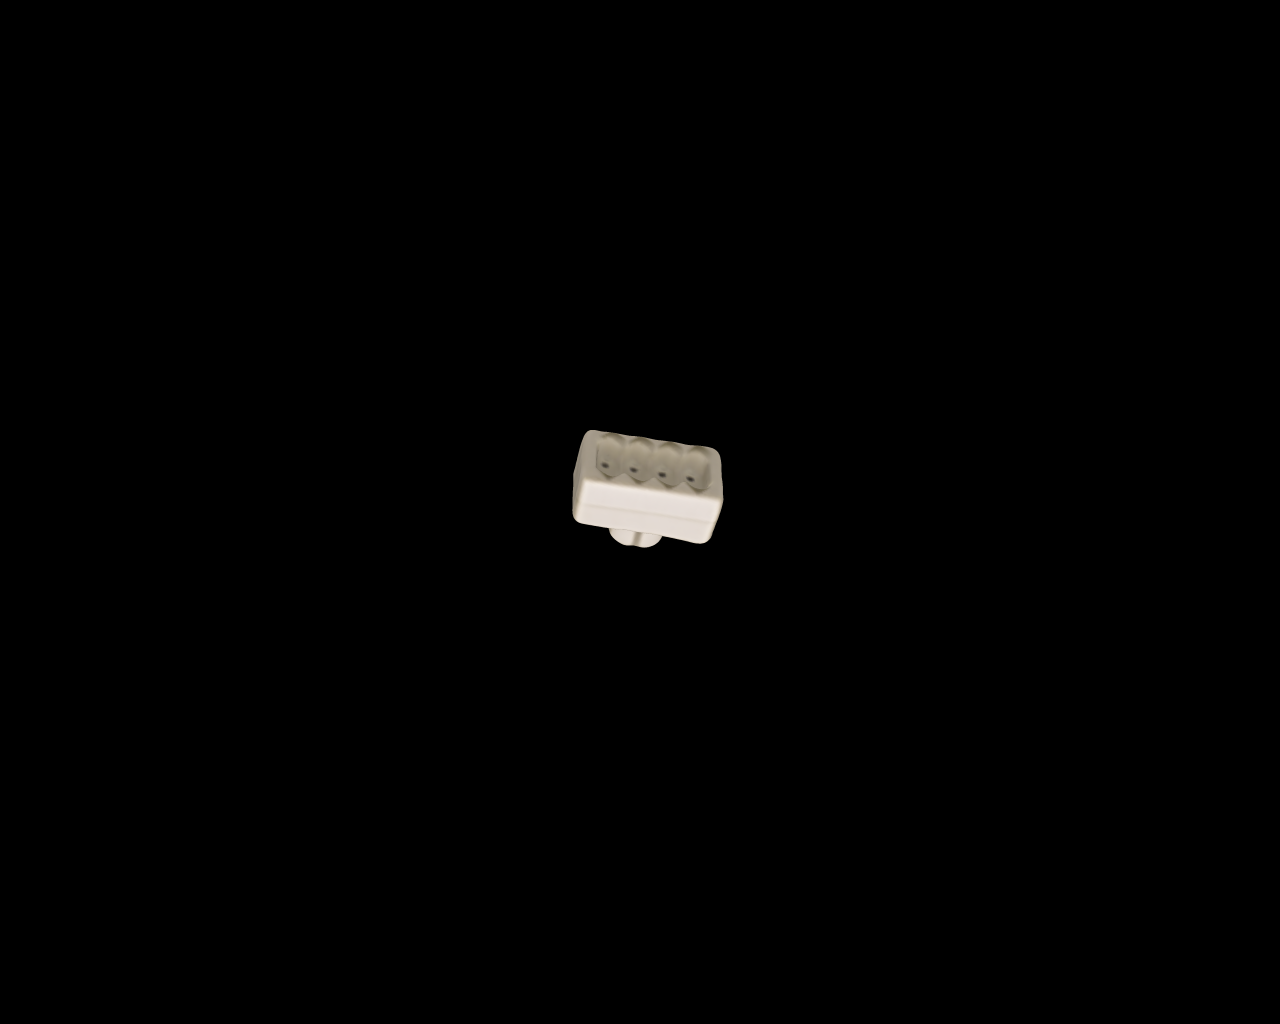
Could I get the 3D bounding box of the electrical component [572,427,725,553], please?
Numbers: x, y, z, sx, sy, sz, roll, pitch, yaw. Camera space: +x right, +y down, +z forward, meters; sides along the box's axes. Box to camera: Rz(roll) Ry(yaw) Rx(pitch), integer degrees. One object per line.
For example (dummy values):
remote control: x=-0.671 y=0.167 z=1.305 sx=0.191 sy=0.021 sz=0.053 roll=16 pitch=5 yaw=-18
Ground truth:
electrical component: x=0.001 y=-0.003 z=0.650 sx=0.083 sy=0.047 sz=0.075 roll=9 pitch=-46 yaw=-8
